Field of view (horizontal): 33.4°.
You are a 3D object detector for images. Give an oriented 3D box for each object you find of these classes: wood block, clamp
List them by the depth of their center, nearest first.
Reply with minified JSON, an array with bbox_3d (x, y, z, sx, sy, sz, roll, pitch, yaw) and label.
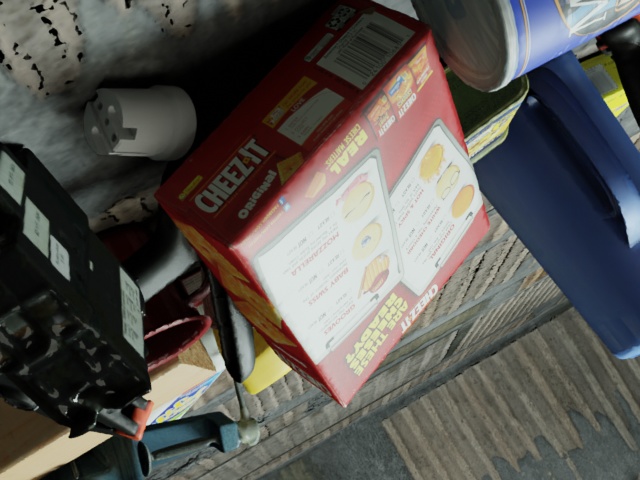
[{"bbox_3d":[-0.077,0.000,0.649,0.164,0.036,0.210,3,117,-43],"label":"clamp"},{"bbox_3d":[-0.196,0.091,0.697,0.039,0.171,0.120,-67,-169,-21],"label":"clamp"},{"bbox_3d":[-0.199,0.115,0.839,0.206,0.090,0.090,-31,165,5],"label":"wood block"}]

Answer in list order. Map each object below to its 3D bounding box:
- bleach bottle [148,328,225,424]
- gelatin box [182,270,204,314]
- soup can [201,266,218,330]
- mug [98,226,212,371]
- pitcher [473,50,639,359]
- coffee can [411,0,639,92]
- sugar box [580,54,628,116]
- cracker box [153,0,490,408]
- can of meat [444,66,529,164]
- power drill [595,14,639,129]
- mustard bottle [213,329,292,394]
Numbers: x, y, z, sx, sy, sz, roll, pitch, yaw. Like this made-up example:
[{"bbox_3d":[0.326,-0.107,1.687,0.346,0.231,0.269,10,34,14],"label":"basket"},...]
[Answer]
[{"bbox_3d":[-0.149,0.138,1.071,0.102,0.068,0.251,-18,159,-49],"label":"bleach bottle"},{"bbox_3d":[-0.093,0.045,0.930,0.089,0.030,0.073,-30,165,-10],"label":"gelatin box"},{"bbox_3d":[-0.029,0.030,0.772,0.102,0.068,0.069,-2,155,-19],"label":"soup can"},{"bbox_3d":[-0.125,0.037,0.738,0.117,0.081,0.093,-34,165,14],"label":"mug"},{"bbox_3d":[0.221,-0.029,0.875,0.149,0.243,0.145,-22,164,-51],"label":"pitcher"},{"bbox_3d":[0.126,-0.154,0.558,0.140,0.103,0.103,-28,165,-11],"label":"coffee can"},{"bbox_3d":[0.238,-0.114,1.024,0.093,0.048,0.176,-24,163,-24],"label":"sugar box"},{"bbox_3d":[0.014,-0.016,0.646,0.164,0.072,0.213,-49,147,-13],"label":"cracker box"},{"bbox_3d":[0.096,-0.086,0.768,0.102,0.057,0.084,-37,170,-11],"label":"can of meat"},{"bbox_3d":[0.254,-0.107,0.804,0.057,0.188,0.184,-27,165,25],"label":"power drill"},{"bbox_3d":[0.002,0.045,0.899,0.191,0.058,0.096,-35,-154,3],"label":"mustard bottle"}]
